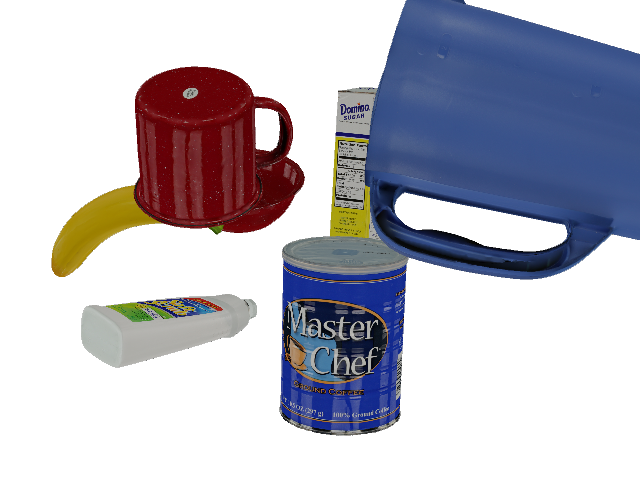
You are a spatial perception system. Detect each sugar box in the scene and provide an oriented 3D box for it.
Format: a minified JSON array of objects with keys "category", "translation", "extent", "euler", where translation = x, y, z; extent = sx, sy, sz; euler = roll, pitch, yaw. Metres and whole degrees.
[{"category":"sugar box","translation":[0.044,-0.063,1.065],"extent":[0.048,0.176,0.093],"euler":[5,11,20]}]

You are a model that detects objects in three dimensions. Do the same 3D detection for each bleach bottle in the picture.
[{"category":"bleach bottle","translation":[-0.197,0.112,1.476],"extent":[0.250,0.068,0.103],"euler":[-10,24,-43]}]

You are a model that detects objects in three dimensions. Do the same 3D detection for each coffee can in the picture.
[{"category":"coffee can","translation":[0.018,0.075,0.880],"extent":[0.103,0.140,0.103],"euler":[1,13,-1]}]

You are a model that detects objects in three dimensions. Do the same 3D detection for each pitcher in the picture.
[{"category":"pitcher","translation":[0.152,-0.061,0.685],"extent":[0.243,0.149,0.145],"euler":[15,33,8]}]

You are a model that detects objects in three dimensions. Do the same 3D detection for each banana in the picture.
[{"category":"banana","translation":[-0.188,-0.013,0.993],"extent":[0.198,0.069,0.037],"euler":[-14,17,28]}]

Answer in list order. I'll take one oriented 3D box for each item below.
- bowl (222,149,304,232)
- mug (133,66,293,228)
[{"category":"bowl","translation":[-0.101,-0.055,1.323],"extent":[0.162,0.055,0.162],"euler":[0,31,0]},{"category":"mug","translation":[-0.075,-0.070,0.747],"extent":[0.117,0.081,0.093],"euler":[-10,39,-15]}]
